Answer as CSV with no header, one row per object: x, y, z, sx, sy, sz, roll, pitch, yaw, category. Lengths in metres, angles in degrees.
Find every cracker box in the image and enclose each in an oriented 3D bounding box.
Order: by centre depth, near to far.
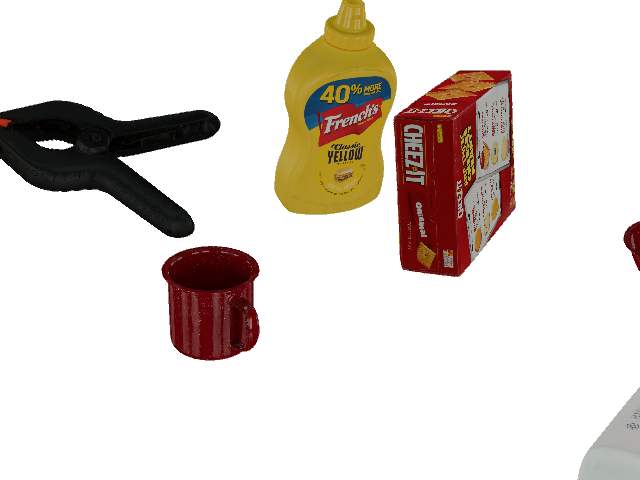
0.145,-0.078,1.123,0.072,0.164,0.213,5,22,25,cracker box

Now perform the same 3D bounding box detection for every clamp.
-0.157,-0.071,0.790,0.171,0.039,0.120,19,44,1,clamp

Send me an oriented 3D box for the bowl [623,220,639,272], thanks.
0.408,0.026,1.150,0.162,0.055,0.162,-2,24,1,bowl

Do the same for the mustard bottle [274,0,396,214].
0.016,-0.114,0.905,0.096,0.192,0.058,-9,40,-20,mustard bottle

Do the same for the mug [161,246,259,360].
-0.098,0.066,1.026,0.093,0.081,0.117,-22,35,-38,mug

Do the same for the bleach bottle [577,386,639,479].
0.245,0.102,0.630,0.103,0.068,0.250,19,30,32,bleach bottle
